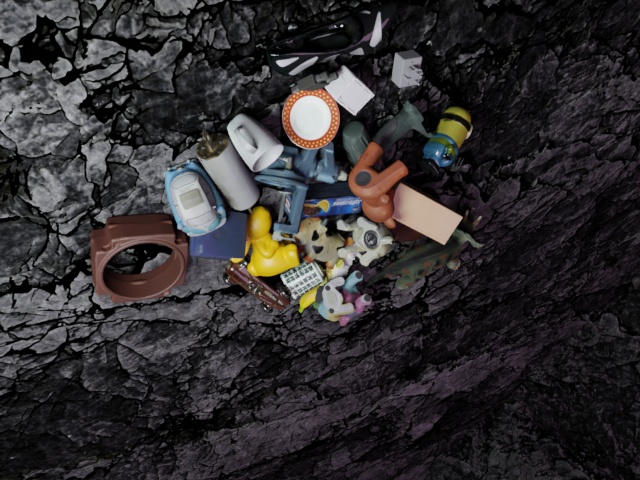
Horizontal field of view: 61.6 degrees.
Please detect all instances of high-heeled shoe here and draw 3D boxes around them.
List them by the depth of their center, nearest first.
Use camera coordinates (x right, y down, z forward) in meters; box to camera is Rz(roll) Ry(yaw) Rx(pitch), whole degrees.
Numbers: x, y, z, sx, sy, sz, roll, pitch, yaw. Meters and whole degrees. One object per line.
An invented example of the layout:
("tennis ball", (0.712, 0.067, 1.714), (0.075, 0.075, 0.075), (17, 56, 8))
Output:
("high-heeled shoe", (0.018, -0.388, 1.007), (0.249, 0.086, 0.145), (-33, 156, 26))

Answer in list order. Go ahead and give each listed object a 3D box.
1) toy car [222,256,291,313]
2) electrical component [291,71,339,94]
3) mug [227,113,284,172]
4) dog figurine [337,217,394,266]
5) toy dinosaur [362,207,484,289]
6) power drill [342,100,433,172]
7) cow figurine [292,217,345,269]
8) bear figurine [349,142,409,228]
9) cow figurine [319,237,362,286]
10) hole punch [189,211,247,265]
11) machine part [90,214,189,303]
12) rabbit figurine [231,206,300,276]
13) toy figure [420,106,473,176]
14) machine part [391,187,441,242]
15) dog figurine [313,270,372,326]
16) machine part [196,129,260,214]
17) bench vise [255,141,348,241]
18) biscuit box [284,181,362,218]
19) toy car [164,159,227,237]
("toy car", (-0.163, 0.123, 1.409), (0.089, 0.053, 0.202), (-41, 114, 16))
("electrical component", (-0.012, -0.320, 1.096), (0.094, 0.021, 0.063), (-15, -177, 35))
("mug", (-0.143, -0.202, 1.083), (0.081, 0.107, 0.109), (-45, 167, 21))
("dog figurine", (0.158, -0.011, 1.403), (0.190, 0.173, 0.121), (-11, 112, -46))
("toy dinosaur", (0.318, 0.045, 1.576), (0.405, 0.131, 0.192), (-27, 158, -15))
("power drill", (0.163, -0.225, 1.291), (0.207, 0.086, 0.231), (-31, 138, 11))
("cow figurine", (-0.003, -0.004, 1.395), (0.194, 0.086, 0.127), (22, 107, -50))
("bear figurine", (0.143, -0.116, 1.248), (0.132, 0.120, 0.195), (-48, 149, 2))
("cow figurine", (0.068, 0.063, 1.521), (0.098, 0.068, 0.167), (10, 130, -45))
("hole punch", (-0.226, -0.011, 1.207), (0.115, 0.092, 0.142), (8, 83, -41))
("machine part", (-0.403, 0.044, 1.204), (0.201, 0.087, 0.200), (-7, 134, -28))
("rabbit figurine", (-0.147, -0.003, 1.315), (0.162, 0.122, 0.173), (-17, 124, -2))
("toy figure", (0.309, -0.243, 1.308), (0.180, 0.082, 0.089), (-53, 153, -16))
("machine part", (0.265, -0.069, 1.518), (0.179, 0.056, 0.179), (-16, 138, -15))
("dog figurine", (0.056, 0.187, 1.545), (0.191, 0.108, 0.219), (-18, 160, -22))
("machine part", (-0.194, -0.143, 1.149), (0.079, 0.079, 0.243), (-30, 139, -2))
("bench vise", (-0.052, -0.112, 1.198), (0.223, 0.129, 0.240), (11, 89, -30))
("biscuit box", (0.010, -0.099, 1.328), (0.203, 0.063, 0.059), (-7, 136, -25))
("toy car", (-0.259, -0.084, 1.114), (0.109, 0.103, 0.161), (-21, 104, -8))
